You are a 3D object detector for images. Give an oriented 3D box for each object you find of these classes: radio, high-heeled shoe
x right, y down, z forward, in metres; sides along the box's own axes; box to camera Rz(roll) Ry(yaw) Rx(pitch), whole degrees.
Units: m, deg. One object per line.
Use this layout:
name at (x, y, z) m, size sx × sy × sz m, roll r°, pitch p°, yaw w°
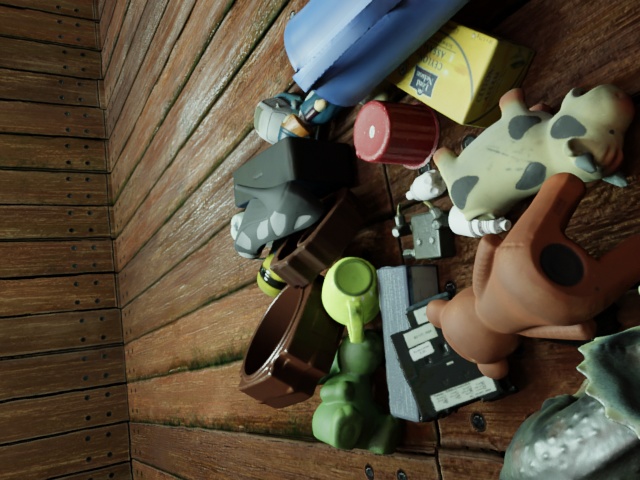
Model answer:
radio at (-0.049, -0.107, 0.922) m, size 0.230 × 0.131 × 0.073 m, roll -13°, pitch 80°, yaw 58°
high-heeled shoe at (-0.062, -0.018, 0.872) m, size 0.248 × 0.145 × 0.086 m, roll 92°, pitch -164°, yaw -63°

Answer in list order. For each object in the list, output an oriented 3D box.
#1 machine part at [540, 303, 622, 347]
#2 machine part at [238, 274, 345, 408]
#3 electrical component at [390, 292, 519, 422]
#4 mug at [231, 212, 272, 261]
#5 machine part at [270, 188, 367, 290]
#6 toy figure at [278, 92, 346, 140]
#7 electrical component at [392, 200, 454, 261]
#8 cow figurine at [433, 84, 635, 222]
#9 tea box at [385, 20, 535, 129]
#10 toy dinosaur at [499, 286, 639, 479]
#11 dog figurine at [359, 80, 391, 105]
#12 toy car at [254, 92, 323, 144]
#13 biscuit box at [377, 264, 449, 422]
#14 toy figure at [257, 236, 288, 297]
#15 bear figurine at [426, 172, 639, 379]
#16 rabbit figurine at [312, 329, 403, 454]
machine part at (0.237, 0.074, 0.554) m, size 0.139 × 0.039 × 0.084 m, roll 22°, pitch 104°, yaw 58°
machine part at (-0.046, 0.162, 0.882) m, size 0.201 × 0.087 × 0.201 m, roll -40°, pitch 23°, yaw 53°
electrical component at (0.151, 0.131, 0.627) m, size 0.115 × 0.058 × 0.134 m, roll -23°, pitch 65°, yaw 13°
mug at (-0.122, -0.014, 1.069) m, size 0.081 × 0.107 × 0.109 m, roll 31°, pitch 115°, yaw 55°
machine part at (-0.002, -0.003, 0.832) m, size 0.179 × 0.056 × 0.179 m, roll -46°, pitch 11°, yaw 12°
toy figure at (-0.016, -0.202, 0.884) m, size 0.154 × 0.064 × 0.058 m, roll -36°, pitch 63°, yaw 18°
electrical component at (0.138, -0.012, 0.704) m, size 0.102 × 0.045 × 0.078 m, roll 0°, pitch 90°, yaw 59°
cow figurine at (0.213, -0.082, 0.536) m, size 0.195 × 0.085 × 0.127 m, roll -38°, pitch 50°, yaw 42°
tea box at (0.157, -0.210, 0.643) m, size 0.170 × 0.068 × 0.098 m, roll 47°, pitch 129°, yaw 46°
toy dinosaur at (0.225, 0.163, 0.432) m, size 0.404 × 0.192 × 0.131 m, roll -62°, pitch 40°, yaw 37°
dog figurine at (0.079, -0.302, 0.757) m, size 0.172 × 0.121 × 0.190 m, roll 42°, pitch 111°, yaw -1°
toy car at (-0.067, -0.217, 0.976) m, size 0.162 × 0.103 × 0.109 m, roll 45°, pitch 127°, yaw 46°
biscuit box at (0.125, 0.135, 0.717) m, size 0.063 × 0.059 × 0.202 m, roll -11°, pitch 81°, yaw 57°
toy figure at (-0.058, 0.027, 0.983) m, size 0.082 × 0.089 × 0.180 m, roll -112°, pitch 34°, yaw -42°
bear figurine at (0.193, 0.050, 0.509) m, size 0.120 × 0.132 × 0.195 m, roll 45°, pitch 159°, yaw 15°
rabbit figurine at (0.055, 0.220, 0.816) m, size 0.159 × 0.121 × 0.170 m, roll -13°, pitch 62°, yaw 65°
